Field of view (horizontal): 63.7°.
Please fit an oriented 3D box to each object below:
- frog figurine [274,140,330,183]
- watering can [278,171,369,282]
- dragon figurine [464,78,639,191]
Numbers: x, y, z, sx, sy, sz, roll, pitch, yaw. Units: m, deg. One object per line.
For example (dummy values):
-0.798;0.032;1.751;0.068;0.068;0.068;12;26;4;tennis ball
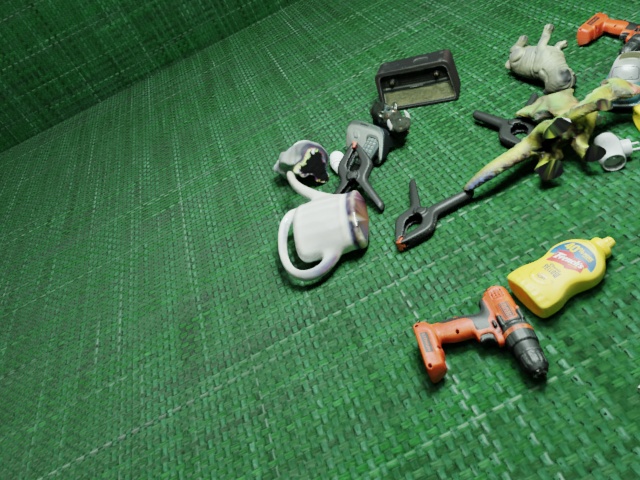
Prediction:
-0.056;-0.221;1.440;0.138;0.121;0.161;-9;19;-31;frog figurine
0.004;-0.061;1.220;0.223;0.102;0.356;-15;51;15;watering can
0.502;-0.249;1.144;0.407;0.120;0.248;-21;26;21;dragon figurine
